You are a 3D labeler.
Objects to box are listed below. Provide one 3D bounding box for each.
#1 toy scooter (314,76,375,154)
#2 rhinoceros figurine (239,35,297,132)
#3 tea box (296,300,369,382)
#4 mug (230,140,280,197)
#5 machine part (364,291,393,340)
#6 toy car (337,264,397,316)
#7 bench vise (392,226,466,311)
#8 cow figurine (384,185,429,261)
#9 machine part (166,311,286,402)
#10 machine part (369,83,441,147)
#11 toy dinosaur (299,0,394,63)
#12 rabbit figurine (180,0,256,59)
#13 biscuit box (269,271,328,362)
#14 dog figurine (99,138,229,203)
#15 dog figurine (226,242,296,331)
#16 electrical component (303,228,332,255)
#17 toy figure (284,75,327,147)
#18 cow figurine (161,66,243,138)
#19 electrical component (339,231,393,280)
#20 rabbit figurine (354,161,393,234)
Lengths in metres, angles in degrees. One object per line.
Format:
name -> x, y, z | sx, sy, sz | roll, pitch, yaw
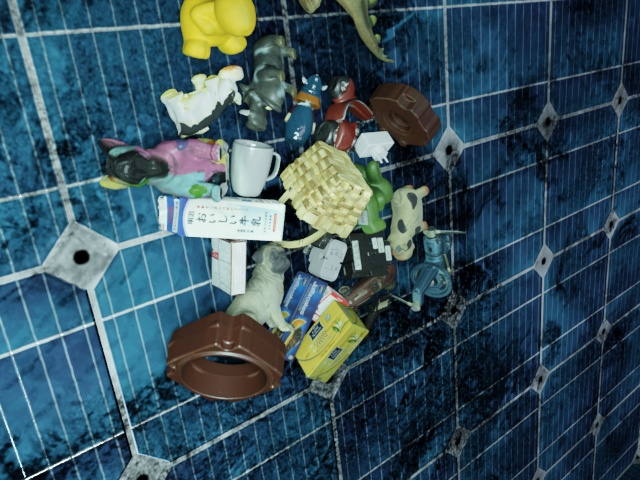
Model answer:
toy scooter -> 0.064, -0.269, 1.220 | 0.135, 0.075, 0.183 | 15, 87, -40
rhinoceros figurine -> -0.107, -0.309, 1.053 | 0.073, 0.112, 0.190 | 22, 73, -68
tea box -> 0.023, 0.239, 1.267 | 0.068, 0.098, 0.169 | 28, 103, -39
mug -> -0.135, -0.144, 1.096 | 0.109, 0.081, 0.107 | -3, 114, -44
machine part -> 0.138, 0.195, 1.381 | 0.084, 0.039, 0.138 | -22, 140, -55
toy car -> 0.124, 0.124, 1.381 | 0.202, 0.053, 0.089 | -35, 123, -28
bench vise -> 0.297, 0.088, 1.450 | 0.240, 0.129, 0.223 | -51, 148, -40
cow figurine -> 0.217, -0.039, 1.391 | 0.127, 0.086, 0.194 | -16, 113, -41
machine part -> -0.186, 0.239, 1.068 | 0.200, 0.201, 0.087 | 45, 30, -36
machine part -> 0.194, -0.289, 1.256 | 0.056, 0.180, 0.179 | -53, 127, -13
toy dinosaur -> 0.047, -0.559, 1.115 | 0.198, 0.105, 0.470 | -44, 129, -26
rabbit figurine -> -0.164, -0.400, 0.941 | 0.122, 0.173, 0.162 | -9, 111, -32
biscuit box -> -0.058, 0.174, 1.243 | 0.062, 0.059, 0.202 | 30, 82, -39
dog figurine -> -0.280, -0.134, 0.970 | 0.219, 0.192, 0.108 | 4, 104, -4
dog figurine -> -0.145, 0.107, 1.147 | 0.172, 0.121, 0.190 | -10, 94, -40
electrical component -> -0.003, -0.004, 1.238 | 0.021, 0.063, 0.094 | 40, 77, -38
toy figure -> -0.035, -0.279, 1.149 | 0.064, 0.058, 0.154 | 24, 81, -45
cow figurine -> -0.206, -0.261, 1.010 | 0.167, 0.068, 0.098 | -34, 126, -23
electrical component -> 0.116, 0.037, 1.323 | 0.134, 0.058, 0.115 | -1, 84, -31
rabbit figurine -> 0.110, -0.110, 1.292 | 0.170, 0.121, 0.159 | -36, 116, -47
